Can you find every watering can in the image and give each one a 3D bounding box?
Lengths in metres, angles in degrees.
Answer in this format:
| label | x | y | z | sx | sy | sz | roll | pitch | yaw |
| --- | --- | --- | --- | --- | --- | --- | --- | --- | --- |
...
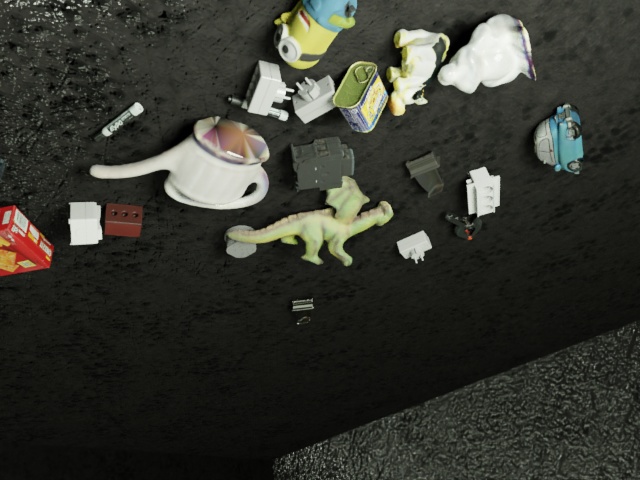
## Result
| label | x | y | z | sx | sy | sz | roll | pitch | yaw |
| --- | --- | --- | --- | --- | --- | --- | --- | --- | --- |
| watering can | -0.248 | -0.147 | 1.011 | 0.346 | 0.106 | 0.220 | 11 | 138 | -31 |

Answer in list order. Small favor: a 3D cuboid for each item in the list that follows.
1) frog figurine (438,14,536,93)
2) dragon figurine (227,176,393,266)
| label | x | y | z | sx | sy | sz | roll | pitch | yaw |
| --- | --- | --- | --- | --- | --- | --- | --- | --- | --- |
| frog figurine | 0.289 | -0.323 | 0.920 | 0.159 | 0.124 | 0.136 | -14 | 162 | 21 |
| dragon figurine | 0.004 | -0.063 | 1.247 | 0.410 | 0.125 | 0.238 | 7 | 124 | -29 |
